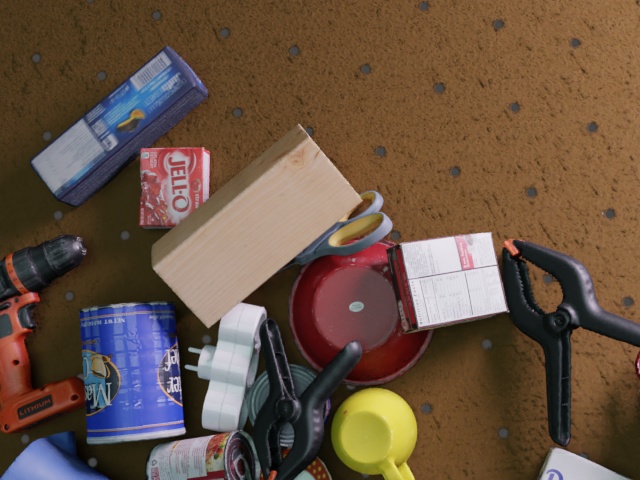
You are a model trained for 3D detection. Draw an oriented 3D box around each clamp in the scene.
[{"bbox_3d":[-0.017,0.167,1.078,0.120,0.039,0.171,0,84,38],"label":"clamp"},{"bbox_3d":[0.243,0.091,1.075,0.165,0.036,0.210,-49,62,22],"label":"clamp"}]

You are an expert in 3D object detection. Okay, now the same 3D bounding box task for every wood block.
[{"bbox_3d":[-0.069,-0.017,1.113,0.206,0.090,0.090,-40,107,4],"label":"wood block"}]

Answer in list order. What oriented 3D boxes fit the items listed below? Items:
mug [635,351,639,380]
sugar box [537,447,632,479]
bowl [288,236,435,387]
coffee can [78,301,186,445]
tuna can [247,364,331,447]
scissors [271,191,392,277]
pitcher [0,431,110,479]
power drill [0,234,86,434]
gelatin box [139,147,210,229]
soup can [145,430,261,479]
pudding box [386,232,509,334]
[{"bbox_3d":[0.361,0.143,1.044,0.117,0.093,0.081,42,97,27],"label":"mug"},{"bbox_3d":[0.240,0.303,1.056,0.093,0.048,0.176,22,83,11],"label":"sugar box"},{"bbox_3d":[0.041,0.073,1.117,0.162,0.055,0.162,-1,84,9],"label":"bowl"},{"bbox_3d":[-0.198,0.139,1.126,0.103,0.102,0.140,-6,83,9],"label":"coffee can"},{"bbox_3d":[-0.032,0.174,1.130,0.086,0.033,0.086,-1,84,9],"label":"tuna can"},{"bbox_3d":[-0.008,0.001,1.145,0.202,0.096,0.016,-19,124,32],"label":"scissors"},{"bbox_3d":[-0.230,0.328,1.101,0.243,0.144,0.149,30,114,8],"label":"pitcher"},{"bbox_3d":[-0.315,0.104,1.174,0.184,0.057,0.188,-26,78,10],"label":"power drill"},{"bbox_3d":[-0.160,-0.057,1.175,0.073,0.030,0.089,0,85,9],"label":"gelatin box"},{"bbox_3d":[-0.122,0.239,1.109,0.102,0.068,0.068,-13,82,25],"label":"soup can"},{"bbox_3d":[0.130,0.042,1.089,0.113,0.039,0.090,-8,83,-22],"label":"pudding box"}]
